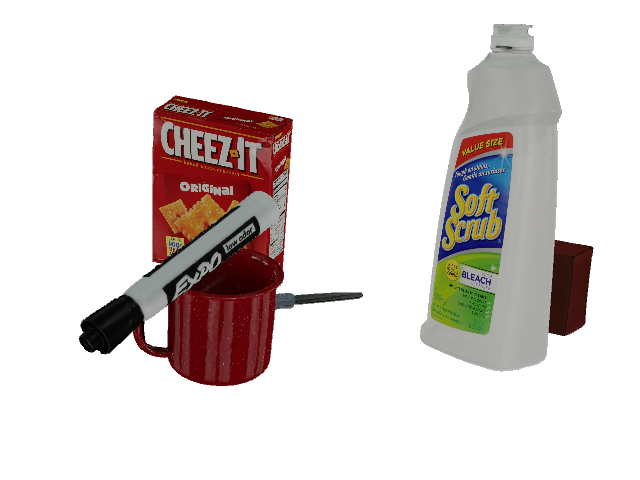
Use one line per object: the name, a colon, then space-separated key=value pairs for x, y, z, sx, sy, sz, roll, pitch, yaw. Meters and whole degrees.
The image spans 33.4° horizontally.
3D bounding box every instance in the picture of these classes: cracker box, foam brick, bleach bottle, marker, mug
cracker box: x=-0.128 y=-0.060 z=1.350 sx=0.164 sy=0.214 sz=0.072 roll=13 pitch=29 yaw=15
foam brick: x=0.215 y=0.042 z=0.984 sx=0.053 sy=0.078 sz=0.051 roll=11 pitch=17 yaw=32
bleach bottle: x=0.131 y=-0.035 z=0.803 sx=0.067 sy=0.251 sz=0.103 roll=-8 pitch=16 yaw=-36
marker: x=-0.065 y=0.014 z=0.499 sx=0.020 sy=0.020 sz=0.120 roll=0 pitch=31 yaw=47
mug: x=-0.088 y=0.061 z=0.822 sx=0.117 sy=0.081 sz=0.093 roll=-8 pitch=26 yaw=-27

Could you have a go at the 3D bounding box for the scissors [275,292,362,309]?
scissors: x=-0.045 y=0.077 z=1.202 sx=0.201 sy=0.016 sz=0.096 roll=3 pitch=25 yaw=-7
